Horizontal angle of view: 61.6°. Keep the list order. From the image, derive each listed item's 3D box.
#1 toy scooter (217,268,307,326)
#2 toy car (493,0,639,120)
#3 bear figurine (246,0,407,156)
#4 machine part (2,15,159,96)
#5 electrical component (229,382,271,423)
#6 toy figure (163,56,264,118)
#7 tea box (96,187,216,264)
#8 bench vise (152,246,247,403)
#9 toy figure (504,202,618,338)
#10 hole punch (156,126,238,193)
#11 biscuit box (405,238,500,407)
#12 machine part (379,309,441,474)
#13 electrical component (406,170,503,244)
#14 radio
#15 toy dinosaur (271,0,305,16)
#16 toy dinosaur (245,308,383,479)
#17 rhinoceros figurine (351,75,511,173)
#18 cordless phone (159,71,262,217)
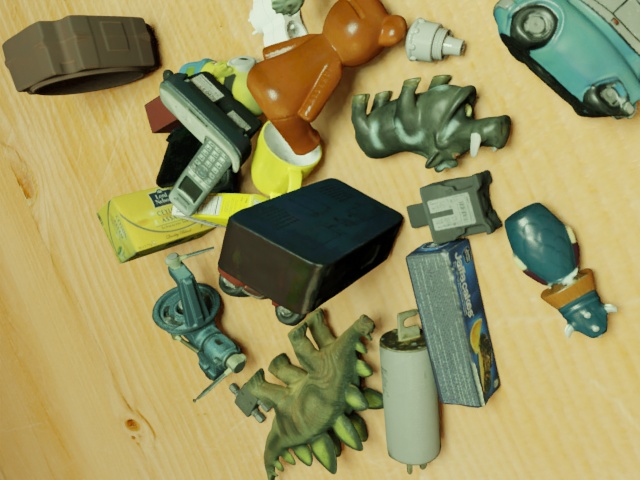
[{"bbox_3d":[-0.084,0.041,0.841,0.184,0.075,0.135,24,114,30],"label":"toy scooter"},{"bbox_3d":[0.243,-0.187,0.491,0.162,0.109,0.103,44,110,8],"label":"toy car"},{"bbox_3d":[0.008,-0.216,0.663,0.196,0.132,0.120,-36,73,4],"label":"bear figurine"},{"bbox_3d":[-0.388,-0.299,0.886,0.202,0.201,0.087,-1,106,38],"label":"machine part"},{"bbox_3d":[-0.131,0.292,0.994,0.094,0.021,0.063,41,125,22],"label":"electrical component"},{"bbox_3d":[-0.151,-0.226,0.803,0.180,0.082,0.089,4,126,30],"label":"toy figure"},{"bbox_3d":[-0.268,-0.034,0.899,0.068,0.169,0.098,-27,89,42],"label":"tea box"},{"bbox_3d":[-0.217,0.130,0.932,0.224,0.129,0.240,42,148,43],"label":"bench vise"},{"bbox_3d":[0.259,0.033,0.579,0.064,0.058,0.154,-33,88,45],"label":"toy figure"},{"bbox_3d":[-0.191,-0.127,0.874,0.142,0.092,0.115,-5,68,43],"label":"hole punch"},{"bbox_3d":[0.168,0.101,0.670,0.063,0.059,0.202,-8,100,41],"label":"biscuit box"},{"bbox_3d":[0.123,0.210,0.730,0.079,0.079,0.243,6,109,37],"label":"machine part"},{"bbox_3d":[0.151,-0.037,0.647,0.119,0.048,0.074,-8,99,38],"label":"electrical component"},{"bbox_3d":[-0.001,-0.002,0.662,0.131,0.229,0.073,30,122,22],"label":"radio"},{"bbox_3d":[0.015,-0.387,0.578,0.405,0.131,0.192,-19,80,10],"label":"toy dinosaur"},{"bbox_3d":[-0.019,0.264,0.847,0.199,0.105,0.471,45,132,14],"label":"toy dinosaur"},{"bbox_3d":[0.121,-0.132,0.622,0.191,0.073,0.112,4,106,38],"label":"rhinoceros figurine"},{"bbox_3d":[-0.183,-0.129,0.756,0.146,0.089,0.184,43,125,-4],"label":"cordless phone"}]
